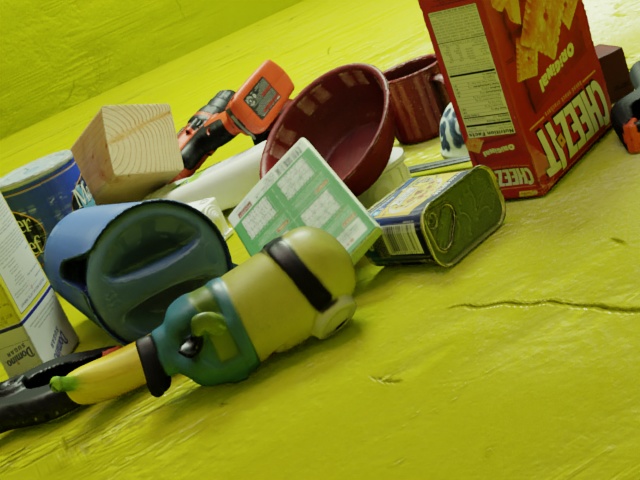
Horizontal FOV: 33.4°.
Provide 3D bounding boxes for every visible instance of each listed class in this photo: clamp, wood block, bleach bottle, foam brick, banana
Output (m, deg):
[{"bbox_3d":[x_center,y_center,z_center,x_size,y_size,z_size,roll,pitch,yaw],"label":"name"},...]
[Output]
[{"bbox_3d":[0.314,-0.133,0.994,0.171,0.039,0.120,-35,20,-33],"label":"clamp"},{"bbox_3d":[-0.259,-0.092,1.352,0.090,0.090,0.206,-6,-14,-30],"label":"wood block"},{"bbox_3d":[-0.265,0.137,0.925,0.210,0.036,0.165,-23,17,-5],"label":"clamp"},{"bbox_3d":[-0.120,-0.065,1.294,0.251,0.068,0.102,-20,10,22],"label":"bleach bottle"},{"bbox_3d":[0.276,-0.164,1.109,0.078,0.053,0.051,-24,18,-6],"label":"foam brick"},{"bbox_3d":[-0.128,0.089,0.877,0.197,0.037,0.070,-27,-4,-23],"label":"banana"}]

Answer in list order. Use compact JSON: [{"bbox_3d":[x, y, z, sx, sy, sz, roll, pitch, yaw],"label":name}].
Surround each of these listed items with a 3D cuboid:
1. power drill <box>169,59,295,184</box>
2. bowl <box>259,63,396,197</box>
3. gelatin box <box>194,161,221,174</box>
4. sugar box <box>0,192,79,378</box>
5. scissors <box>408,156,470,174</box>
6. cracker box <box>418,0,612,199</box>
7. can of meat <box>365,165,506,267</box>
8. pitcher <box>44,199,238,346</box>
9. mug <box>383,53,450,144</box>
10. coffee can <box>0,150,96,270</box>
[{"bbox_3d":[-0.115,-0.158,1.364,0.188,0.057,0.184,-28,25,48],"label":"power drill"},{"bbox_3d":[0.018,-0.089,1.025,0.162,0.055,0.162,-28,43,30],"label":"bowl"},{"bbox_3d":[-0.160,-0.067,1.402,0.089,0.030,0.073,-24,17,-2],"label":"gelatin box"},{"bbox_3d":[-0.292,0.045,0.997,0.048,0.176,0.093,-18,18,11],"label":"sugar box"},{"bbox_3d":[0.064,-0.064,1.134,0.096,0.016,0.202,-32,18,-33],"label":"scissors"},{"bbox_3d":[0.183,-0.166,0.963,0.072,0.213,0.163,-3,27,43],"label":"cracker box"},{"bbox_3d":[0.093,-0.018,0.906,0.084,0.057,0.101,-4,25,49],"label":"can of meat"},{"bbox_3d":[-0.176,0.026,1.019,0.145,0.149,0.243,-45,21,-16],"label":"pitcher"},{"bbox_3d":[0.123,-0.165,1.251,0.093,0.081,0.117,-33,20,-30],"label":"mug"},{"bbox_3d":[-0.316,-0.023,1.282,0.103,0.140,0.103,-21,18,7],"label":"coffee can"}]
